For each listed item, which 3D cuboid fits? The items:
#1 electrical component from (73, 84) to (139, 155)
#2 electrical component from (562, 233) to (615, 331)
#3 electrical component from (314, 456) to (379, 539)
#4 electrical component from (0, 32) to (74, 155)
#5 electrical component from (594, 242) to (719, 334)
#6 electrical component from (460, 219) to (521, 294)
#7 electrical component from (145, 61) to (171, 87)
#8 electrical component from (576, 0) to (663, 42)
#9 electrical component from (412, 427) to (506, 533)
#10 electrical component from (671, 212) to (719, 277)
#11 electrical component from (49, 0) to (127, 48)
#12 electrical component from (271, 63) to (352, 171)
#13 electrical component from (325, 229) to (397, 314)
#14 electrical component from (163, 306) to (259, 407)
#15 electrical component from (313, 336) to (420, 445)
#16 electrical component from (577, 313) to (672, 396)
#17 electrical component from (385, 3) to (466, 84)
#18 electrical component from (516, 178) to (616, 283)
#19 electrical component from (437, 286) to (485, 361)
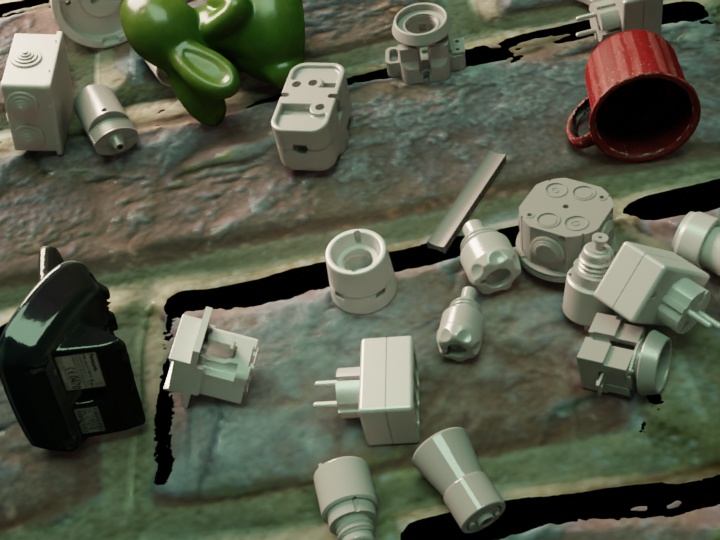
[{"bbox_3d":[-0.247,-0.142,1.049,0.043,0.043,0.081,-26,50,-12],"label":"electrical component"},{"bbox_3d":[0.177,0.007,0.817,0.040,0.078,0.040,0,37,0],"label":"electrical component"},{"bbox_3d":[-0.007,0.164,0.736,0.040,0.040,0.078,-15,48,-2],"label":"electrical component"},{"bbox_3d":[-0.316,-0.174,1.055,0.048,0.099,0.099,1,48,-5],"label":"electrical component"},{"bbox_3d":[0.228,0.021,0.782,0.076,0.083,0.047,39,109,35],"label":"electrical component"},{"bbox_3d":[0.101,-0.015,0.870,0.043,0.043,0.062,-17,47,-4],"label":"electrical component"},{"bbox_3d":[-0.206,-0.229,1.117,0.043,0.043,0.081,-27,50,-13],"label":"electrical component"},{"bbox_3d":[0.243,-0.240,1.024,0.077,0.065,0.047,-14,48,-2],"label":"electrical component"},{"bbox_3d":[0.070,0.146,0.738,0.044,0.044,0.065,-25,54,-11],"label":"electrical component"},{"bbox_3d":[0.277,-0.017,0.837,0.055,0.045,0.045,26,59,30],"label":"electrical component"},{"bbox_3d":[-0.284,-0.301,1.156,0.108,0.108,0.060,-25,43,-11],"label":"electrical component"},{"bbox_3d":[-0.042,-0.139,0.995,0.054,0.059,0.095,4,50,14],"label":"electrical component"},{"bbox_3d":[0.000,0.000,0.874,0.055,0.047,0.055,-6,48,6],"label":"electrical component"},{"bbox_3d":[-0.112,0.071,0.821,0.064,0.081,0.042,16,51,-5],"label":"electrical component"},{"bbox_3d":[0.004,0.090,0.794,0.077,0.047,0.065,-4,49,8],"label":"electrical component"},{"bbox_3d":[0.194,0.064,0.782,0.055,0.048,0.066,12,52,29],"label":"electrical component"},{"bbox_3d":[0.062,-0.222,1.049,0.078,0.057,0.058,-5,49,7],"label":"electrical component"},{"bbox_3d":[0.165,-0.032,0.863,0.080,0.051,0.080,-5,42,5],"label":"electrical component"},{"bbox_3d":[0.080,0.039,0.833,0.035,0.035,0.061,4,48,15],"label":"electrical component"}]
